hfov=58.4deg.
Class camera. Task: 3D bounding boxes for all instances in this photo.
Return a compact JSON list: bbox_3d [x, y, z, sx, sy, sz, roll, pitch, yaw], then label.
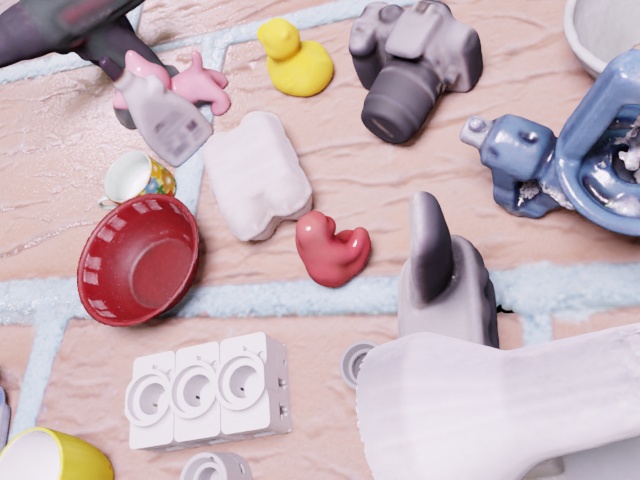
[{"bbox_3d":[0.085,-0.185,0.623,0.142,0.101,0.137,24,77,29],"label":"camera"}]

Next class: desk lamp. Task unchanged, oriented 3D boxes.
[{"bbox_3d":[0.148,0.119,0.393,0.203,0.214,0.118,-16,62,14],"label":"desk lamp"}]

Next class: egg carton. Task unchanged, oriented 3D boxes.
[{"bbox_3d":[-0.073,-0.074,0.653,0.107,0.070,0.150,-29,59,7],"label":"egg carton"}]

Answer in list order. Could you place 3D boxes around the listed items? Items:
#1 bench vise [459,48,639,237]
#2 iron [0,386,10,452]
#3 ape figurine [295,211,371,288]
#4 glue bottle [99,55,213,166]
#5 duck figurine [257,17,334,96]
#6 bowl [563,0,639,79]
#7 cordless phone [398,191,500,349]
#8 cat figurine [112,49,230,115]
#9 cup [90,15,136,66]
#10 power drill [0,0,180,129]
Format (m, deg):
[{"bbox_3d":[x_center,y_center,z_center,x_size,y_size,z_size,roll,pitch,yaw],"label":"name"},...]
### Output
[{"bbox_3d":[0.208,-0.069,0.451,0.206,0.220,0.121,1,67,22],"label":"bench vise"},{"bbox_3d":[-0.436,0.251,0.607,0.118,0.142,0.258,-14,62,15],"label":"iron"},{"bbox_3d":[0.005,0.002,0.574,0.077,0.092,0.076,21,76,28],"label":"ape figurine"},{"bbox_3d":[-0.200,-0.159,0.682,0.078,0.173,0.037,-43,59,-1],"label":"glue bottle"},{"bbox_3d":[-0.036,-0.231,0.701,0.104,0.086,0.077,38,85,31],"label":"duck figurine"},{"bbox_3d":[0.322,-0.199,0.550,0.167,0.075,0.167,-8,64,18],"label":"bowl"},{"bbox_3d":[0.091,0.054,0.462,0.094,0.185,0.147,-10,63,17],"label":"cordless phone"},{"bbox_3d":[-0.195,-0.199,0.731,0.127,0.118,0.067,-23,60,11],"label":"cat figurine"},{"bbox_3d":[-0.308,-0.286,0.829,0.117,0.095,0.092,35,83,30],"label":"cup"},{"bbox_3d":[-0.286,-0.240,0.732,0.229,0.209,0.075,-41,59,0],"label":"power drill"}]
